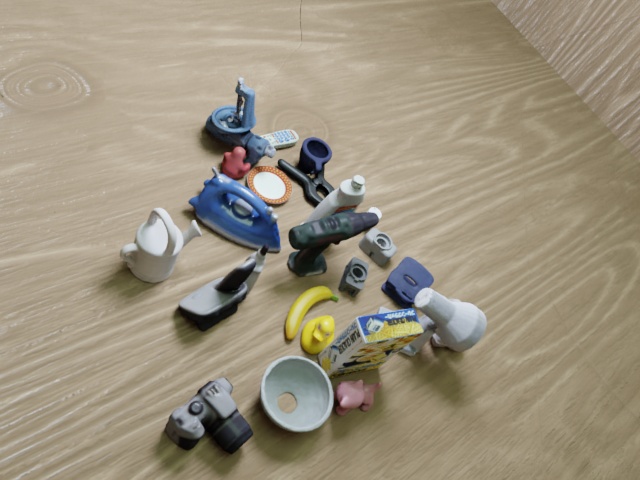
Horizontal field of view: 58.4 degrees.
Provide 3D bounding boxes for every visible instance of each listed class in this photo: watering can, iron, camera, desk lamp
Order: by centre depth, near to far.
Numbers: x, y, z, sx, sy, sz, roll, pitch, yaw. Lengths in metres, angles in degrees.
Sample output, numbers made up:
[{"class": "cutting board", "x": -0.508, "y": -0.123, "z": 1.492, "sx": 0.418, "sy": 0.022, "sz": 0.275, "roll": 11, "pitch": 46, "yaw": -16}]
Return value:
[{"class": "camera", "x": -0.205, "y": 0.359, "z": 1.125, "sx": 0.136, "sy": 0.100, "sz": 0.143, "roll": 47, "pitch": 49, "yaw": 9}, {"class": "watering can", "x": -0.343, "y": 0.000, "z": 1.242, "sx": 0.101, "sy": 0.193, "sz": 0.173, "roll": 41, "pitch": 48, "yaw": 4}, {"class": "iron", "x": -0.185, "y": -0.076, "z": 1.416, "sx": 0.258, "sy": 0.141, "sz": 0.119, "roll": 31, "pitch": 48, "yaw": -5}, {"class": "desk lamp", "x": 0.271, "y": 0.207, "z": 1.416, "sx": 0.203, "sy": 0.213, "sz": 0.118, "roll": 24, "pitch": 49, "yaw": -11}]

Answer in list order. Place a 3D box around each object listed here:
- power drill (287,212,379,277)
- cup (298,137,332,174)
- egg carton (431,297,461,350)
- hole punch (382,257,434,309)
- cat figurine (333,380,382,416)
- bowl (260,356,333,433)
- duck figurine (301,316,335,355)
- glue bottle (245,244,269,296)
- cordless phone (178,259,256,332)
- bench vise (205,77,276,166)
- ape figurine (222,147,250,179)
[{"class": "power drill", "x": 0.013, "y": 0.005, "z": 1.422, "sx": 0.230, "sy": 0.208, "sz": 0.075, "roll": -9, "pitch": 63, "yaw": -33}, {"class": "cup", "x": -0.022, "y": -0.222, "z": 1.640, "sx": 0.092, "sy": 0.095, "sz": 0.117, "roll": 9, "pitch": 54, "yaw": -23}, {"class": "egg carton", "x": 0.343, "y": 0.222, "z": 1.541, "sx": 0.107, "sy": 0.069, "sz": 0.150, "roll": 14, "pitch": 52, "yaw": -19}, {"class": "hole punch", "x": 0.238, "y": 0.117, "z": 1.544, "sx": 0.108, "sy": 0.091, "sz": 0.101, "roll": 40, "pitch": 48, "yaw": 3}, {"class": "cat figurine", "x": 0.081, "y": 0.343, "z": 1.280, "sx": 0.128, "sy": 0.117, "sz": 0.067, "roll": -6, "pitch": 61, "yaw": -31}, {"class": "bowl", "x": -0.060, "y": 0.340, "z": 1.235, "sx": 0.168, "sy": 0.074, "sz": 0.167, "roll": 15, "pitch": 52, "yaw": -19}, {"class": "duck figurine", "x": 0.007, "y": 0.212, "z": 1.354, "sx": 0.077, "sy": 0.086, "sz": 0.105, "roll": 39, "pitch": 48, "yaw": 2}, {"class": "glue bottle", "x": -0.150, "y": 0.060, "z": 1.318, "sx": 0.037, "sy": 0.173, "sz": 0.078, "roll": 17, "pitch": 51, "yaw": -17}, {"class": "cordless phone", "x": -0.216, "y": 0.105, "z": 1.242, "sx": 0.094, "sy": 0.185, "sz": 0.148, "roll": 47, "pitch": 49, "yaw": 9}, {"class": "bench vise", "x": -0.192, "y": -0.319, "z": 1.532, "sx": 0.208, "sy": 0.219, "sz": 0.121, "roll": 27, "pitch": 49, "yaw": -9}, {"class": "ape figurine", "x": -0.222, "y": -0.211, "z": 1.525, "sx": 0.078, "sy": 0.092, "sz": 0.076, "roll": 42, "pitch": 48, "yaw": 4}]
